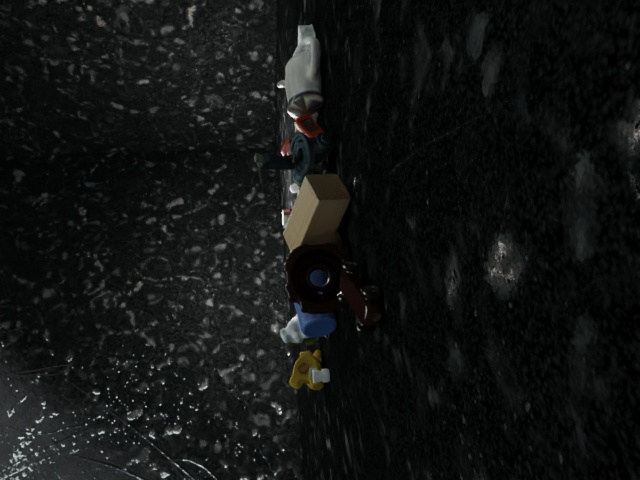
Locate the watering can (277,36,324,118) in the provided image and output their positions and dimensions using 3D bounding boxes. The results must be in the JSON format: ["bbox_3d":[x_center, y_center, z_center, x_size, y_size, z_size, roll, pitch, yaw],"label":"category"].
[{"bbox_3d":[-0.066,-0.482,1.610,0.344,0.104,0.227,150,119,-66],"label":"watering can"}]

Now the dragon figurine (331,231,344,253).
[{"bbox_3d":[0.005,-0.075,1.486,0.420,0.122,0.237,-103,30,-45],"label":"dragon figurine"}]

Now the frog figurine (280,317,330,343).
[{"bbox_3d":[-0.053,0.277,1.701,0.140,0.159,0.120,-107,18,-61],"label":"frog figurine"}]
